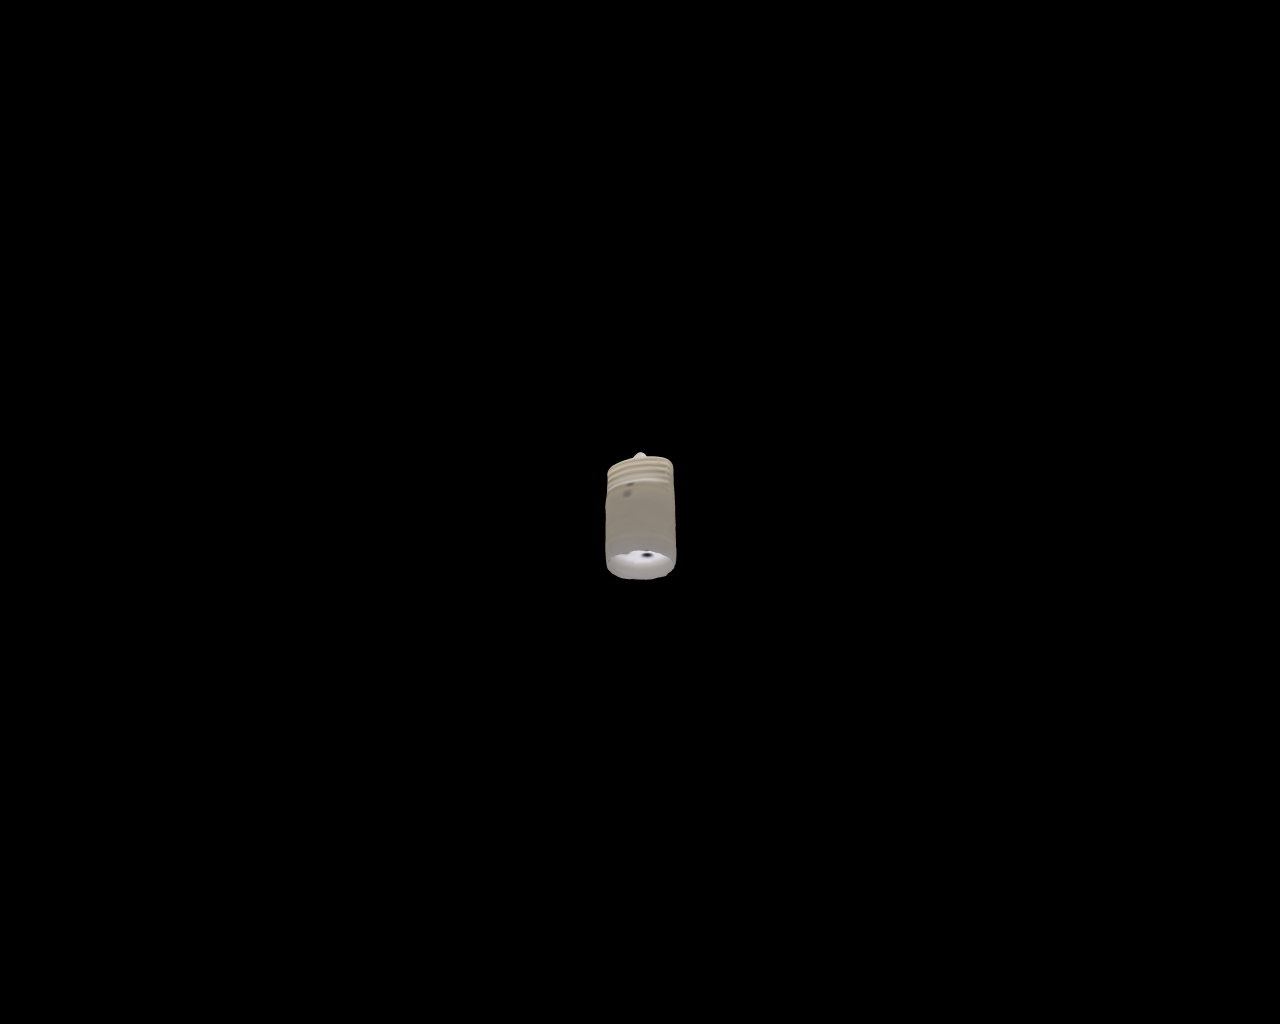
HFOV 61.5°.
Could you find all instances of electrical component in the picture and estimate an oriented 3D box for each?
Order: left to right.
[{"bbox_3d":[0.001,-0.003,0.650,0.043,0.081,0.043,0,-29,0],"label":"electrical component"}]
